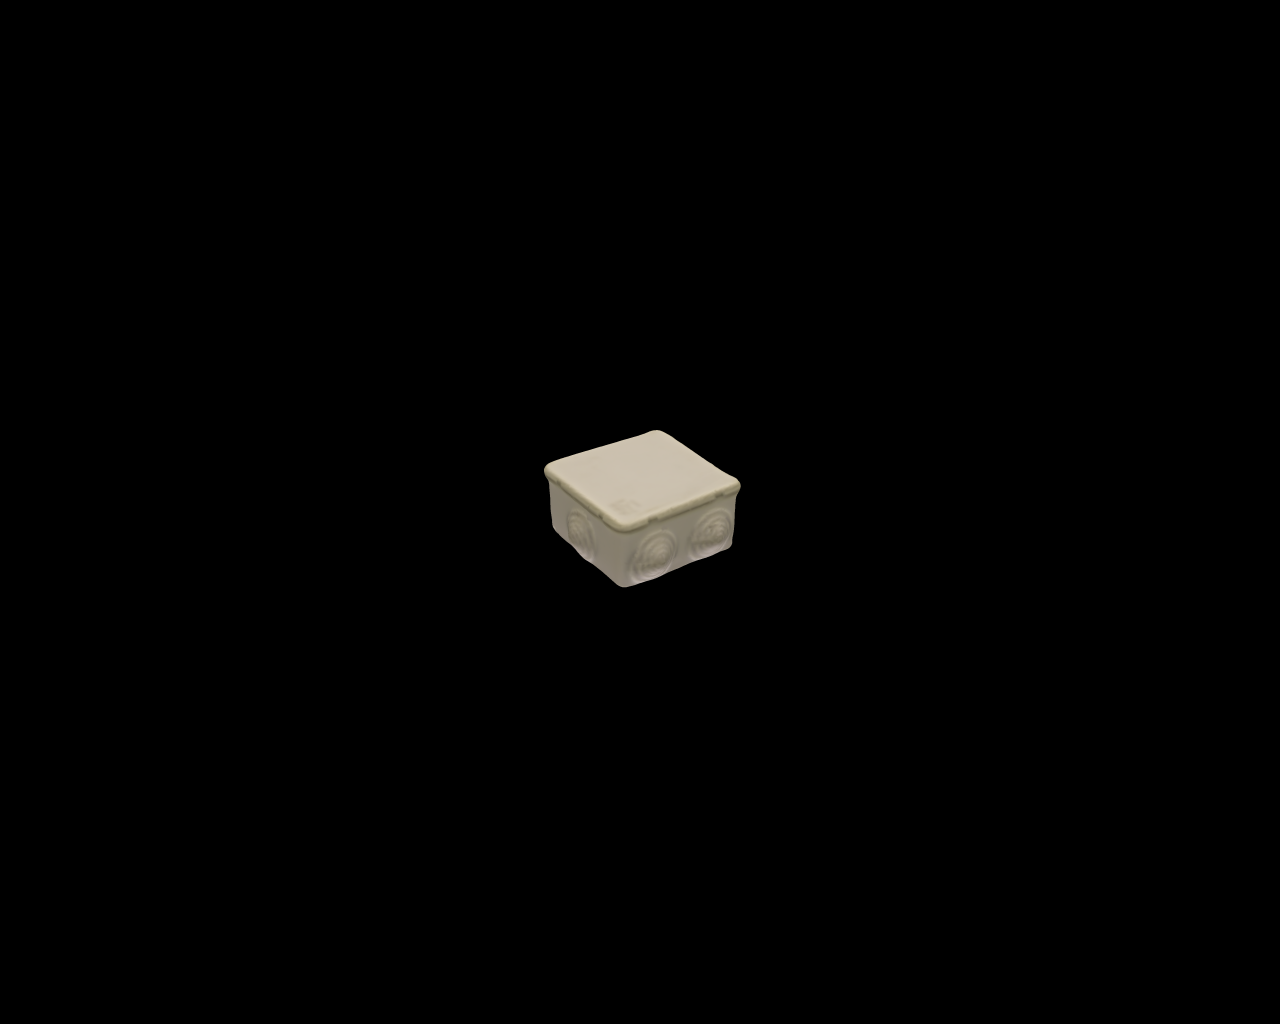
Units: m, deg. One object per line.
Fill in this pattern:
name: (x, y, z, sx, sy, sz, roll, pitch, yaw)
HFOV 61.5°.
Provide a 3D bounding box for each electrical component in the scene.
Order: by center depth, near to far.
electrical component: (0.001, -0.003, 0.650, 0.100, 0.048, 0.100, -20, 36, -29)
